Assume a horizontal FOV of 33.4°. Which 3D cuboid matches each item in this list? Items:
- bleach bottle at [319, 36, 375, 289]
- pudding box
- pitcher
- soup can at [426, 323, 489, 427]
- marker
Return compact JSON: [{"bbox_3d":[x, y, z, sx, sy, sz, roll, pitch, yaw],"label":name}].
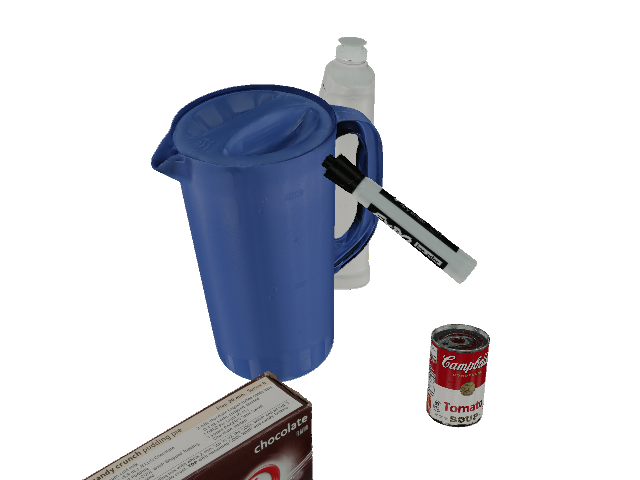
[{"bbox_3d":[0.024,-0.081,1.098,0.068,0.251,0.102,-1,28,-10],"label":"bleach bottle"},{"bbox_3d":[-0.055,0.128,0.516,0.113,0.090,0.039,-30,46,-33],"label":"pudding box"},{"bbox_3d":[-0.037,-0.002,0.908,0.149,0.243,0.144,13,39,23],"label":"pitcher"},{"bbox_3d":[0.160,0.158,1.250,0.068,0.102,0.068,1,22,-1],"label":"soup can"},{"bbox_3d":[0.050,-0.016,0.702,0.121,0.020,0.020,39,1,2],"label":"marker"}]
